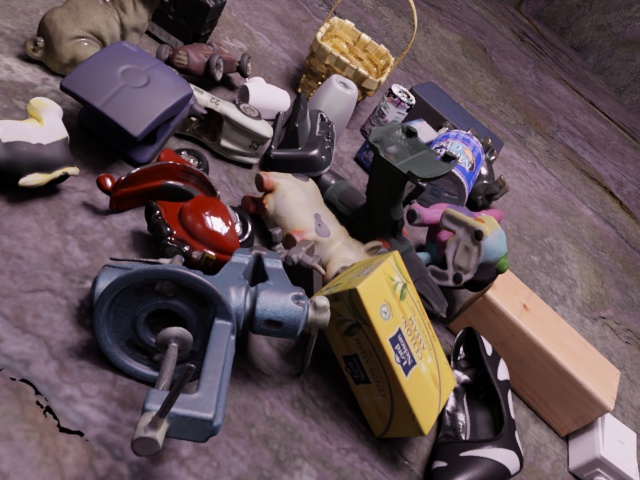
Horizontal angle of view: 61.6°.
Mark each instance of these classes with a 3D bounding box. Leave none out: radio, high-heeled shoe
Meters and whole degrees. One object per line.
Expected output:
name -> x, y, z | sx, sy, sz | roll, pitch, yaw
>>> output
radio -> 0.281, -0.239, 1.157 | 0.229, 0.073, 0.131 | 44, 37, 6
high-heeled shoe -> 0.161, 0.178, 0.592 | 0.248, 0.086, 0.145 | 2, 67, -60

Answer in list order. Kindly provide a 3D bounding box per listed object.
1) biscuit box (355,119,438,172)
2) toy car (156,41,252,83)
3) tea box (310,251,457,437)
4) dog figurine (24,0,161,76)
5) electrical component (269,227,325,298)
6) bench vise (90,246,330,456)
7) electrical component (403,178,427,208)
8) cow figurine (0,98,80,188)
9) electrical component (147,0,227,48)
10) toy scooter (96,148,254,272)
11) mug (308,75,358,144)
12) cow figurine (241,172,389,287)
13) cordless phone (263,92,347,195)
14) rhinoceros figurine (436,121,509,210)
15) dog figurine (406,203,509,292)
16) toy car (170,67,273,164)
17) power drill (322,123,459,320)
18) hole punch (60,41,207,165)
biscuit box -> 0.146, -0.169, 0.982 | 0.059, 0.062, 0.202 | 48, 39, 13
toy car -> -0.165, -0.269, 0.801 | 0.089, 0.053, 0.202 | 10, 21, 9
tea box -> 0.071, 0.109, 0.570 | 0.098, 0.068, 0.169 | -37, 105, -51
dog figurine -> -0.276, -0.305, 0.687 | 0.121, 0.190, 0.172 | 42, 39, 7
electrical component -> -0.027, 0.042, 0.600 | 0.078, 0.102, 0.045 | 15, 33, 13
bench vise -> -0.096, 0.086, 0.457 | 0.224, 0.128, 0.241 | 18, 23, -11
electrical component -> 0.133, -0.102, 0.855 | 0.075, 0.119, 0.048 | 27, 38, -9
cow figurine -> -0.329, -0.087, 0.520 | 0.167, 0.068, 0.098 | -9, 62, -42
electrical component -> -0.218, -0.371, 0.849 | 0.115, 0.134, 0.058 | 35, 37, -6
toy scooter -> -0.162, -0.035, 0.588 | 0.135, 0.075, 0.184 | -7, 52, -43
mug -> 0.019, -0.224, 0.904 | 0.081, 0.107, 0.110 | 27, 40, -15
cow figurine -> -0.001, -0.002, 0.677 | 0.127, 0.085, 0.195 | -12, 57, -37
cordless phone -> 0.009, -0.123, 0.829 | 0.184, 0.089, 0.147 | 34, 35, -22
rhinoceros figurine -> 0.290, -0.149, 1.046 | 0.073, 0.112, 0.190 | 13, 52, -62
dog figurine -> 0.228, 0.002, 0.801 | 0.219, 0.108, 0.192 | -4, 16, -42
toy car -> -0.162, -0.168, 0.727 | 0.201, 0.073, 0.056 | 22, 39, -19
power drill -> 0.103, -0.031, 0.687 | 0.086, 0.207, 0.232 | -31, 60, -28
hole punch -> -0.220, -0.167, 0.626 | 0.142, 0.092, 0.116 | 34, 79, 2
